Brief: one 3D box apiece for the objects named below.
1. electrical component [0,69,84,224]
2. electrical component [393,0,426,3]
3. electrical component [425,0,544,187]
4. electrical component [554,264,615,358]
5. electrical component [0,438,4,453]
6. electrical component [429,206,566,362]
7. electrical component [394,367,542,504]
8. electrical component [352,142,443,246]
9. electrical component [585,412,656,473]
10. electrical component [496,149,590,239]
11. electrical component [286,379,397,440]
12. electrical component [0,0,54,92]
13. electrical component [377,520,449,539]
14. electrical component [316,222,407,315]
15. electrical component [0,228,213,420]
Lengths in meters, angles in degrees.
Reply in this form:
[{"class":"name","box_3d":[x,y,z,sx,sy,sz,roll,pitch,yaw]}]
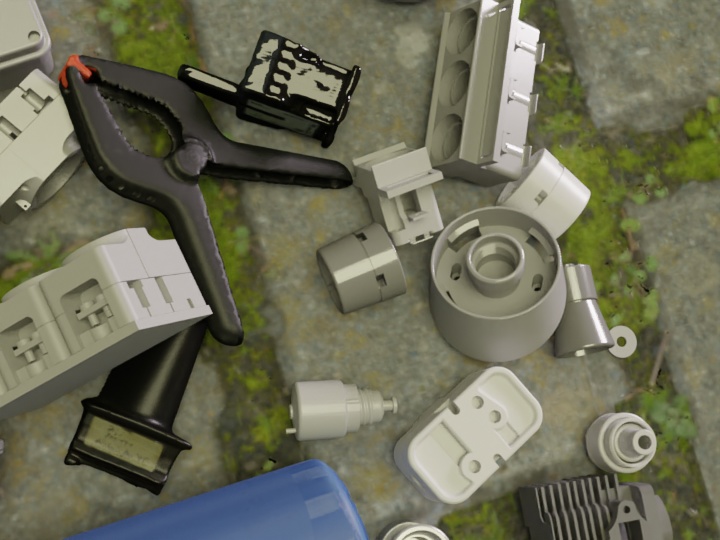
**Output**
[{"class":"electrical component","box_3d":[-0.226,-0.080,0.730,0.056,0.050,0.089,40,75,-2]},{"class":"electrical component","box_3d":[0.037,-0.253,0.803,0.108,0.060,0.108,2,80,-10]},{"class":"electrical component","box_3d":[0.091,-0.127,0.785,0.063,0.079,0.121,16,77,-32]},{"class":"electrical component","box_3d":[0.158,0.028,0.787,0.044,0.044,0.065,-8,77,-12]},{"class":"electrical component","box_3d":[-0.266,0.127,0.673,0.080,0.080,0.051,2,85,-10]},{"class":"electrical component","box_3d":[0.097,0.007,0.763,0.099,0.064,0.099,-4,61,7]},{"class":"electrical component","box_3d":[0.073,0.114,0.746,0.095,0.059,0.053,-41,89,-14]},{"class":"electrical component","box_3d":[0.028,-0.053,0.763,0.042,0.081,0.063,-20,107,-13]},{"class":"electrical component","box_3d":[0.189,0.123,0.765,0.043,0.062,0.043,2,80,-10]},{"class":"electrical component","box_3d":[0.135,-0.053,0.790,0.047,0.055,0.055,38,76,-6]},{"class":"electrical component","box_3d":[-0.014,0.096,0.744,0.078,0.040,0.040,-2,81,-11]},{"class":"electrical component","box_3d":[-0.274,-0.160,0.732,0.113,0.057,0.078,-22,85,-13]},{"class":"electrical component","box_3d":[0.036,0.193,0.728,0.045,0.055,0.045,2,80,-10]},{"class":"electrical component","box_3d":[0.000,0.000,0.756,0.047,0.055,0.055,-23,85,-9]},{"class":"electrical component","box_3d":[-0.183,0.036,0.665,0.150,0.089,0.061,-28,84,20]}]
